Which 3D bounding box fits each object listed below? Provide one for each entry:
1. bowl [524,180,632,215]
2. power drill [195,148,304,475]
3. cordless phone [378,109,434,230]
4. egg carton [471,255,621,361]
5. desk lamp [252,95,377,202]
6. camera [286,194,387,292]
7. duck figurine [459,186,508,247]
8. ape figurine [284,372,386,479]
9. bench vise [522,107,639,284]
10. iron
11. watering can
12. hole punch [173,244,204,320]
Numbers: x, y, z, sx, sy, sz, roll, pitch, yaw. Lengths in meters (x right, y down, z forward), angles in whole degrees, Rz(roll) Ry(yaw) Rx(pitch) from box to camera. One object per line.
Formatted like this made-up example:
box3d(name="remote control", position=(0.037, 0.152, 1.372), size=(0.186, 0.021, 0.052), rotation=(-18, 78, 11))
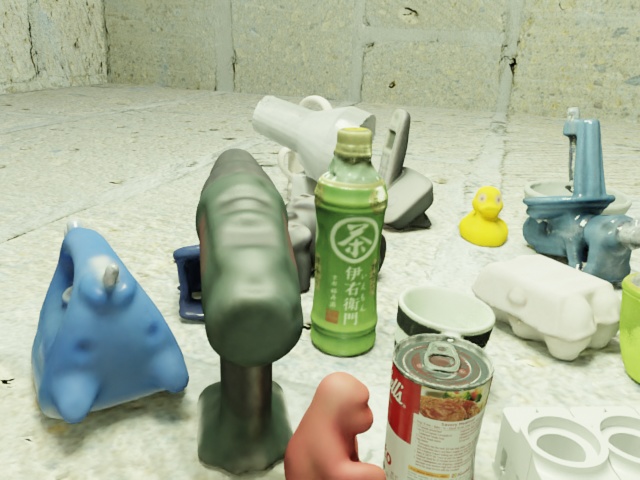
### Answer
box3d(name="bowl", position=(0.420, -0.046, 0.953), size=(0.167, 0.075, 0.167), rotation=(2, 20, -1))
box3d(name="power drill", position=(-0.059, 0.052, 0.435), size=(0.076, 0.208, 0.229), rotation=(-2, 21, -12))
box3d(name="cordless phone", position=(0.135, -0.120, 0.960), size=(0.094, 0.185, 0.147), rotation=(-5, 21, -18))
box3d(name="egg carton", position=(0.245, 0.068, 0.629), size=(0.107, 0.069, 0.149), rotation=(-10, 24, -31))
box3d(name="desk lamp", position=(-0.025, -0.099, 0.844), size=(0.202, 0.214, 0.118), rotation=(10, 22, 21))
box3d(name="camera", position=(0.007, 0.003, 0.734), size=(0.136, 0.101, 0.143), rotation=(13, 23, 27))
box3d(name="duck figurine", position=(0.265, -0.045, 0.916), size=(0.077, 0.086, 0.104), rotation=(4, 20, 6))
box3d(name="ape figurine", position=(0.014, 0.134, 0.391), size=(0.076, 0.092, 0.078), rotation=(3, 20, 2))
box3d(name="bench vise", position=(0.371, -0.062, 0.779), size=(0.122, 0.220, 0.206), rotation=(-10, 24, -30))
box3d(name="iron", position=(-0.210, 0.049, 0.523), size=(0.119, 0.141, 0.257), rotation=(-10, 24, -31))
box3d(name="watering can", position=(-0.006, -0.172, 1.073), size=(0.100, 0.194, 0.173), rotation=(11, 22, 23))
box3d(name="hole punch", position=(-0.112, 0.033, 0.653), size=(0.109, 0.091, 0.101), rotation=(-1, 20, -8))
